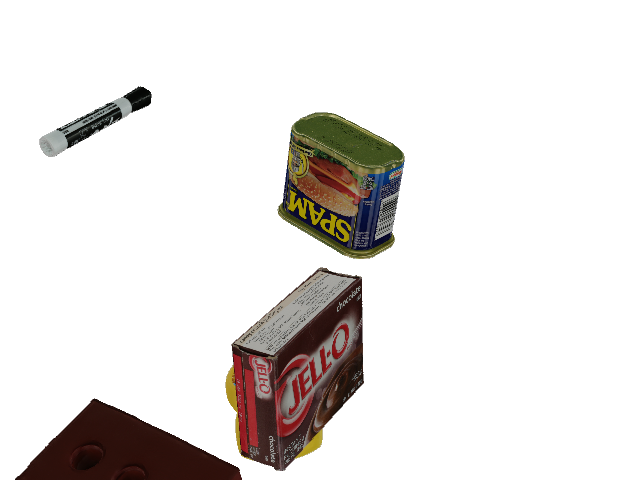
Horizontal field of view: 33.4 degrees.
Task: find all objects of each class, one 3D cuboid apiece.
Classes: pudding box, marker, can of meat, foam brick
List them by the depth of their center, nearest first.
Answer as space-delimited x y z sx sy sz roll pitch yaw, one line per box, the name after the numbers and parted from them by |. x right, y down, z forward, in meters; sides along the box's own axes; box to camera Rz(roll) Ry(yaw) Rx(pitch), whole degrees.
-0.074 0.112 0.433 0.078 0.051 0.052 19 45 25 | foam brick
-0.012 0.083 0.709 0.039 0.090 0.113 14 33 25 | pudding box
0.017 -0.047 0.870 0.102 0.084 0.057 31 39 31 | can of meat
-0.191 -0.105 0.924 0.020 0.020 0.120 0 28 42 | marker

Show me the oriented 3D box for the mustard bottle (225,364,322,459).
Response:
-0.062 0.180 1.261 0.096 0.058 0.192 -8 29 -9 | mustard bottle
